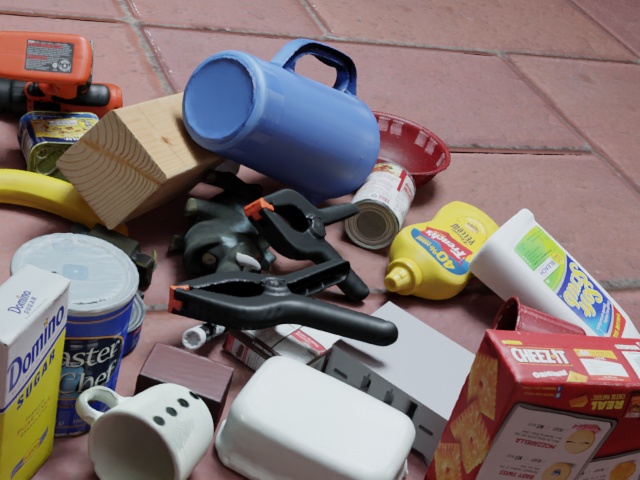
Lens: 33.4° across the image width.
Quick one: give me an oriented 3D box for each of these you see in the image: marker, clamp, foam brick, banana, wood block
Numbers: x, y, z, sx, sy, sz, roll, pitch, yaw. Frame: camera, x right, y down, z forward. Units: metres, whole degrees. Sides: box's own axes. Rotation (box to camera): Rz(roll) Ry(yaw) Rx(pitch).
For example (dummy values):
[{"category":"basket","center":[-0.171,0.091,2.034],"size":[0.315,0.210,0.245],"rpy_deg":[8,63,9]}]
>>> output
[{"category":"marker","center":[-0.105,0.086,1.008],"size":[0.020,0.020,0.121],"rpy_deg":[22,6,7]},{"category":"clamp","center":[-0.007,0.001,1.138],"size":[0.171,0.039,0.120],"rpy_deg":[12,52,-44]},{"category":"foam brick","center":[-0.122,0.134,0.941],"size":[0.078,0.053,0.051],"rpy_deg":[18,33,2]},{"category":"banana","center":[-0.299,-0.041,1.139],"size":[0.197,0.037,0.069],"rpy_deg":[10,49,-8]},{"category":"wood block","center":[-0.179,-0.092,1.148],"size":[0.091,0.090,0.205],"rpy_deg":[51,20,0]},{"category":"clamp","center":[-0.036,0.061,1.013],"size":[0.209,0.036,0.165],"rpy_deg":[-1,22,-23]}]

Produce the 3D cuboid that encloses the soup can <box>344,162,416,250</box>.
[{"category":"soup can","center":[0.072,-0.041,1.279],"size":[0.068,0.069,0.102],"rpy_deg":[21,33,5]}]

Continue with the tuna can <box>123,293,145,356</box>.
[{"category":"tuna can","center":[-0.210,0.075,1.006],"size":[0.086,0.034,0.086],"rpy_deg":[12,33,-8]}]

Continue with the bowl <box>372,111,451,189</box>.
[{"category":"bowl","center":[0.086,-0.107,1.396],"size":[0.162,0.055,0.162],"rpy_deg":[12,33,-8]}]

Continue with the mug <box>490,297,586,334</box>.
[{"category":"mug","center":[0.220,0.115,1.109],"size":[0.081,0.093,0.117],"rpy_deg":[20,-1,-5]}]

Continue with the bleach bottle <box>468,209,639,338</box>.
[{"category":"bleach bottle","center":[0.286,0.080,1.173],"size":[0.251,0.068,0.102],"rpy_deg":[42,45,13]}]

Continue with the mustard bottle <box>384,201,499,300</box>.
[{"category":"mustard bottle","center":[0.135,0.020,1.225],"size":[0.096,0.058,0.191],"rpy_deg":[46,41,17]}]

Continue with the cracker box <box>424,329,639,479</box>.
[{"category":"cracker box","center":[0.182,0.176,0.870],"size":[0.164,0.214,0.072],"rpy_deg":[4,33,-20]}]

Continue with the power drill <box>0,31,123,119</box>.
[{"category":"power drill","center":[-0.324,-0.183,1.226],"size":[0.184,0.057,0.188],"rpy_deg":[1,-8,-7]}]

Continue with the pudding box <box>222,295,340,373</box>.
[{"category":"pudding box","center":[-0.026,0.096,1.056],"size":[0.090,0.039,0.113],"rpy_deg":[32,34,23]}]

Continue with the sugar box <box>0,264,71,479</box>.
[{"category":"sugar box","center":[-0.232,0.116,0.802],"size":[0.048,0.176,0.093],"rpy_deg":[21,32,7]}]

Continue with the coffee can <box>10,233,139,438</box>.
[{"category":"coffee can","center":[-0.214,0.080,0.897],"size":[0.102,0.140,0.103],"rpy_deg":[12,33,-8]}]

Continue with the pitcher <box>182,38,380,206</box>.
[{"category":"pitcher","center":[-0.040,-0.140,1.198],"size":[0.242,0.145,0.149],"rpy_deg":[16,50,-59]}]

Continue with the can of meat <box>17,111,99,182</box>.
[{"category":"can of meat","center":[-0.290,-0.106,1.218],"size":[0.101,0.057,0.084],"rpy_deg":[-1,34,-27]}]
